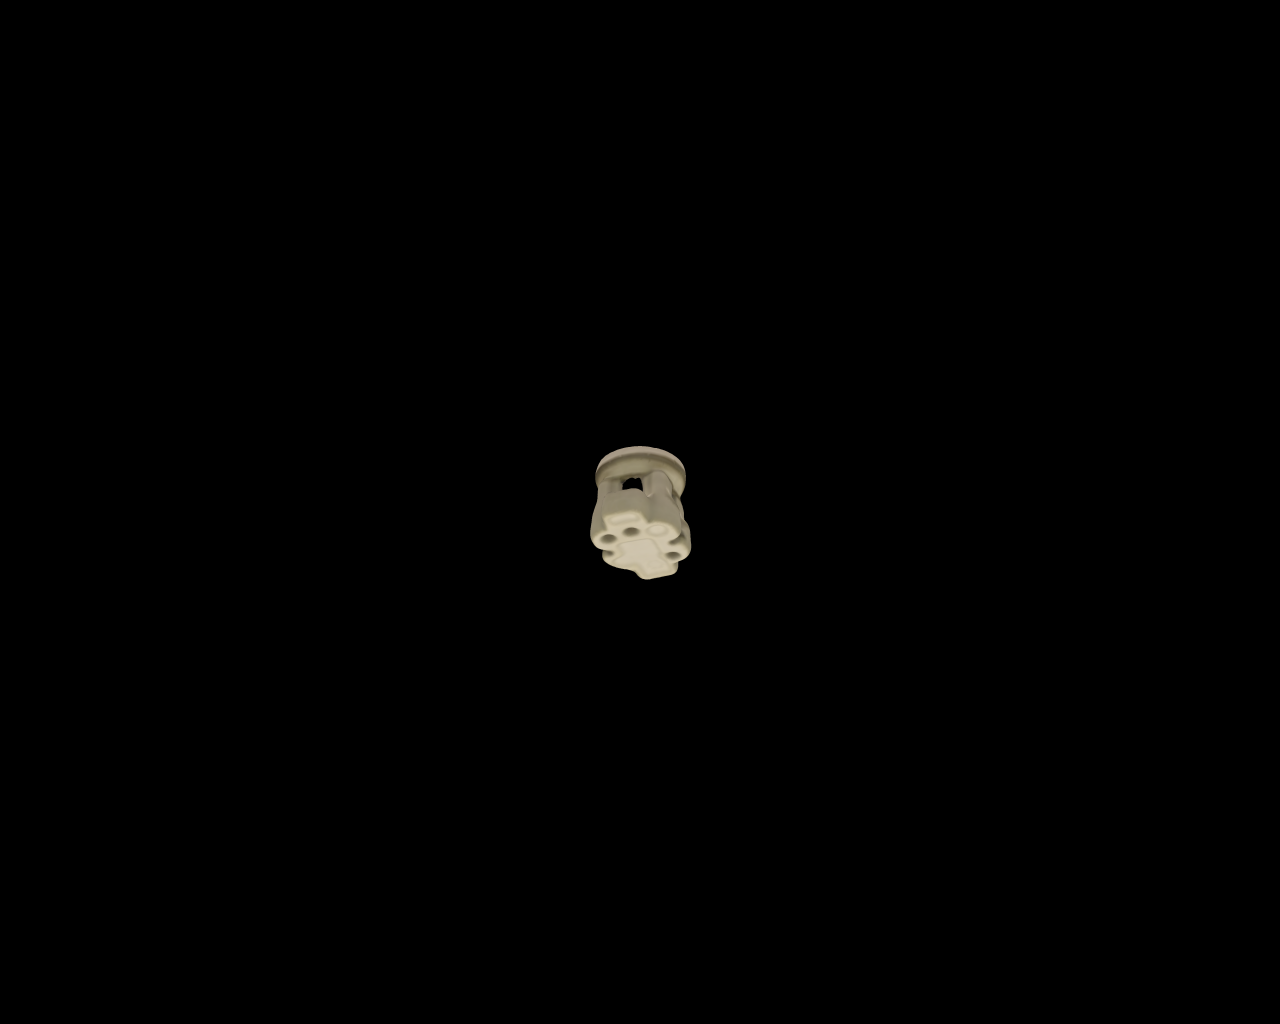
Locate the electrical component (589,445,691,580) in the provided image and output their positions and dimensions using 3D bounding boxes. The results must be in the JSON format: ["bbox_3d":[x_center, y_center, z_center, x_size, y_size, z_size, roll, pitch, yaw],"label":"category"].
[{"bbox_3d":[0.001,-0.003,0.650,0.058,0.057,0.078,-10,-34,15],"label":"electrical component"}]
